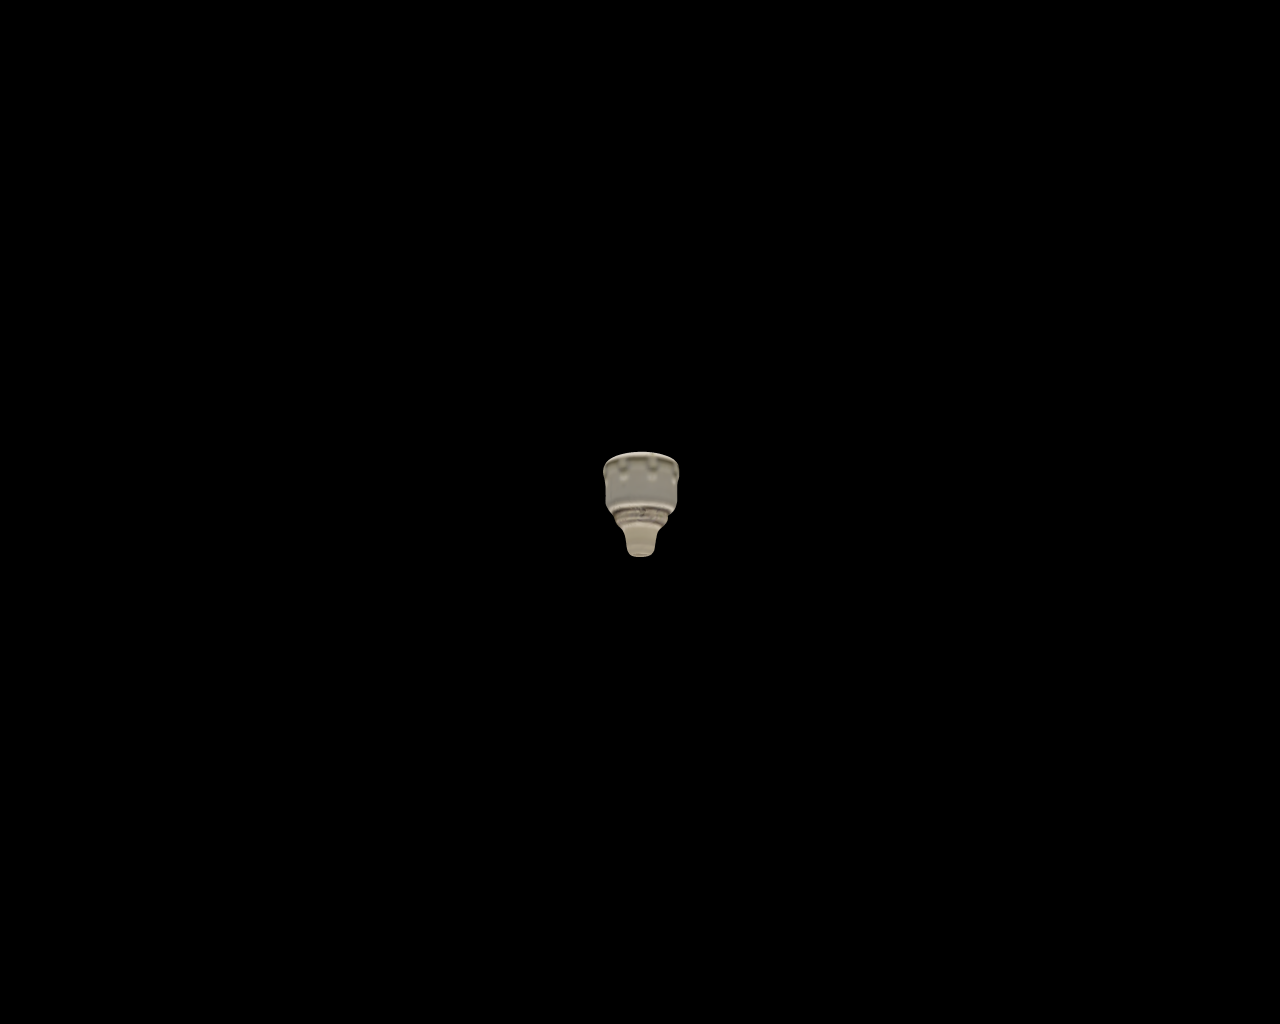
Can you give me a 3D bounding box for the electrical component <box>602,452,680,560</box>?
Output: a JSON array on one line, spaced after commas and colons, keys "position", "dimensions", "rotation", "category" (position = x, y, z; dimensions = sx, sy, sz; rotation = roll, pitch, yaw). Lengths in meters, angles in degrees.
[{"position": [0.001, -0.003, 0.650], "dimensions": [0.048, 0.062, 0.048], "rotation": [0, -15, 0], "category": "electrical component"}]
